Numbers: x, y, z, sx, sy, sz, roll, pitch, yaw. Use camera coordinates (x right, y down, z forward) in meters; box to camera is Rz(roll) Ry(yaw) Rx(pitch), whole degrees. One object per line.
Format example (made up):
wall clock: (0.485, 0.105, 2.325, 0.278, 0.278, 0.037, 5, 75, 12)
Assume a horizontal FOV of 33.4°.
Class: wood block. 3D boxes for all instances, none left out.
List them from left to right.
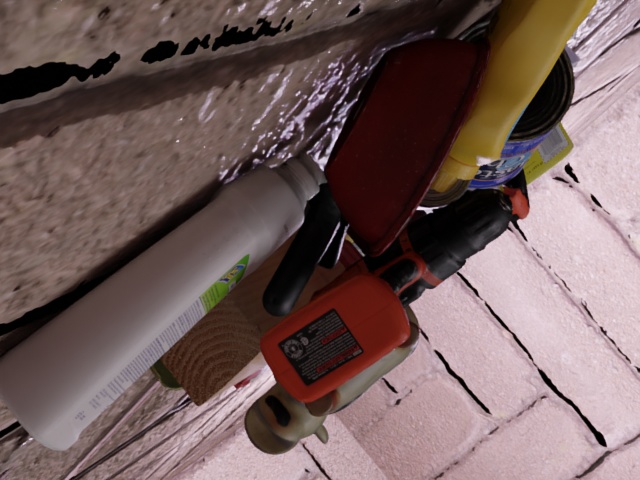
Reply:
wood block: (-0.056, 0.057, 0.937, 0.090, 0.091, 0.205, -43, 171, 24)

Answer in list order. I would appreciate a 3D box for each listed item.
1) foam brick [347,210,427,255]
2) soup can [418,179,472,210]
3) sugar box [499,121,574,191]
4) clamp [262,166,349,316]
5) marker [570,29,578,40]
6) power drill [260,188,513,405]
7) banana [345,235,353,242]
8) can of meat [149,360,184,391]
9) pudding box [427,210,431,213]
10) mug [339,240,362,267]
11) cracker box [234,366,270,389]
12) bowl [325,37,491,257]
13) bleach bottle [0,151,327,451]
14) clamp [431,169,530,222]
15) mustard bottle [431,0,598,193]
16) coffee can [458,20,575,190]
foam brick: (0.050, -0.030, 0.992, 0.051, 0.078, 0.053, -33, 170, -32)
soup can: (0.074, -0.059, 0.860, 0.068, 0.068, 0.102, -38, -168, -11)
sugar box: (0.183, -0.093, 1.139, 0.093, 0.048, 0.176, -36, -161, -12)
clamp: (0.007, -0.021, 0.810, 0.120, 0.039, 0.172, -57, 170, -55)
marker: (0.253, -0.223, 1.069, 0.020, 0.020, 0.121, -40, 172, 4)
power drill: (0.048, 0.036, 0.760, 0.185, 0.057, 0.187, -37, 179, 24)
banana: (0.082, -0.037, 1.114, 0.198, 0.037, 0.069, -19, -145, 23)
can of meat: (-0.114, 0.104, 1.057, 0.102, 0.057, 0.084, -41, 170, 5)
pudding box: (0.123, -0.054, 1.264, 0.113, 0.039, 0.090, -30, 162, -7)
mug: (0.013, 0.061, 1.087, 0.117, 0.081, 0.093, -42, 173, 15)
cracker box: (-0.019, 0.078, 1.305, 0.214, 0.072, 0.163, -45, 170, 38)
bowl: (0.048, -0.072, 0.697, 0.162, 0.055, 0.162, -62, -174, 10)
bleach bottle: (-0.098, 0.032, 0.707, 0.250, 0.068, 0.102, -40, 174, -12)
clamp: (0.139, -0.066, 1.028, 0.164, 0.036, 0.210, -43, -151, -16)
mustard bottle: (0.127, -0.114, 0.750, 0.096, 0.058, 0.192, -76, -168, -61)
coffee can: (0.142, -0.108, 0.884, 0.102, 0.103, 0.140, -38, 172, -10)
